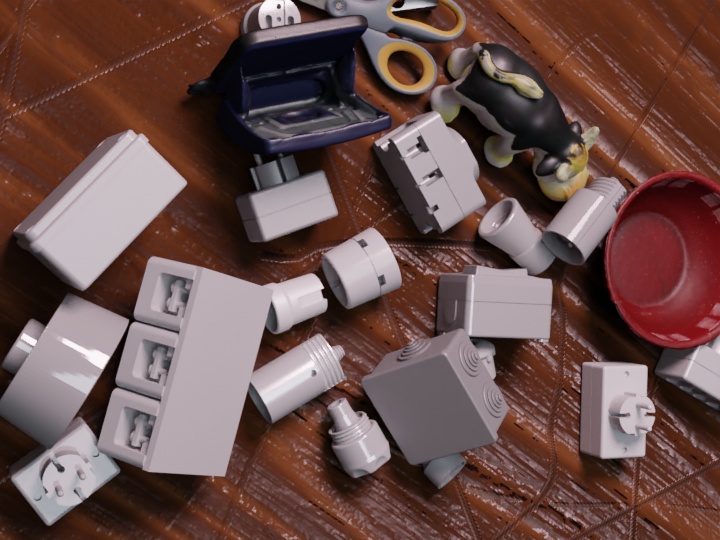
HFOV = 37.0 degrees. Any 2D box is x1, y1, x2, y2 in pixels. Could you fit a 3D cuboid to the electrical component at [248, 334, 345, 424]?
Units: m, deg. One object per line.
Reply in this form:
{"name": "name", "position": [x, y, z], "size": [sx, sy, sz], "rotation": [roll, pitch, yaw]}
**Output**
{"name": "electrical component", "position": [-0.048, 0.085, 0.870], "size": [0.081, 0.043, 0.043], "rotation": [-30, 101, -18]}

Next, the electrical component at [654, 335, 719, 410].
{"name": "electrical component", "position": [0.335, 0.084, 1.013], "size": [0.083, 0.047, 0.075], "rotation": [30, 81, -19]}

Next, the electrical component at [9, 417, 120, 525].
{"name": "electrical component", "position": [-0.216, 0.151, 0.791], "size": [0.066, 0.077, 0.047], "rotation": [-37, 103, -16]}

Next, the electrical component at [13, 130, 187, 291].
{"name": "electrical component", "position": [-0.191, -0.043, 0.780], "size": [0.056, 0.109, 0.108], "rotation": [46, 76, -18]}

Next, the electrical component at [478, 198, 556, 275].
{"name": "electrical component", "position": [0.141, -0.026, 0.941], "size": [0.065, 0.044, 0.044], "rotation": [41, 78, -22]}

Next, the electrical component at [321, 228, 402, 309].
{"name": "electrical component", "position": [0.000, 0.000, 0.882], "size": [0.047, 0.055, 0.055], "rotation": [-26, 100, -14]}

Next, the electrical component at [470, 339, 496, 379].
{"name": "electrical component", "position": [0.096, 0.093, 0.926], "size": [0.048, 0.048, 0.062], "rotation": [-16, 104, -20]}

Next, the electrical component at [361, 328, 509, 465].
{"name": "electrical component", "position": [0.064, 0.104, 0.887], "size": [0.099, 0.100, 0.048], "rotation": [59, 35, -12]}

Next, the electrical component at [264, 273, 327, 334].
{"name": "electrical component", "position": [-0.055, 0.026, 0.870], "size": [0.046, 0.040, 0.040], "rotation": [-20, 98, -26]}

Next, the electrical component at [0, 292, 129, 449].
{"name": "electrical component", "position": [-0.221, 0.067, 0.774], "size": [0.060, 0.108, 0.108], "rotation": [32, 80, -12]}

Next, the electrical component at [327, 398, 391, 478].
{"name": "electrical component", "position": [-0.005, 0.136, 0.888], "size": [0.043, 0.043, 0.062], "rotation": [-32, 100, -17]}

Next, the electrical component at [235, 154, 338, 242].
{"name": "electrical component", "position": [-0.065, -0.068, 0.859], "size": [0.066, 0.047, 0.076], "rotation": [-21, 98, -19]}

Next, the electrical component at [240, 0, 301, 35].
{"name": "electrical component", "position": [-0.070, -0.195, 0.854], "size": [0.040, 0.046, 0.040], "rotation": [-1, 92, -21]}

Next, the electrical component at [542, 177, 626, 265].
{"name": "electrical component", "position": [0.197, -0.048, 0.924], "size": [0.043, 0.043, 0.081], "rotation": [45, 72, -16]}

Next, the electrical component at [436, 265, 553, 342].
{"name": "electrical component", "position": [0.121, 0.028, 0.923], "size": [0.096, 0.062, 0.061], "rotation": [3, 90, -21]}

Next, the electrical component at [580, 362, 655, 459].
{"name": "electrical component", "position": [0.238, 0.127, 0.962], "size": [0.047, 0.076, 0.083], "rotation": [1, 91, -21]}

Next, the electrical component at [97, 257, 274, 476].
{"name": "electrical component", "position": [-0.133, 0.073, 0.814], "size": [0.089, 0.062, 0.150], "rotation": [21, 82, -57]}

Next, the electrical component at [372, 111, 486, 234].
{"name": "electrical component", "position": [0.061, -0.083, 0.904], "size": [0.056, 0.050, 0.089], "rotation": [-33, 102, -16]}
